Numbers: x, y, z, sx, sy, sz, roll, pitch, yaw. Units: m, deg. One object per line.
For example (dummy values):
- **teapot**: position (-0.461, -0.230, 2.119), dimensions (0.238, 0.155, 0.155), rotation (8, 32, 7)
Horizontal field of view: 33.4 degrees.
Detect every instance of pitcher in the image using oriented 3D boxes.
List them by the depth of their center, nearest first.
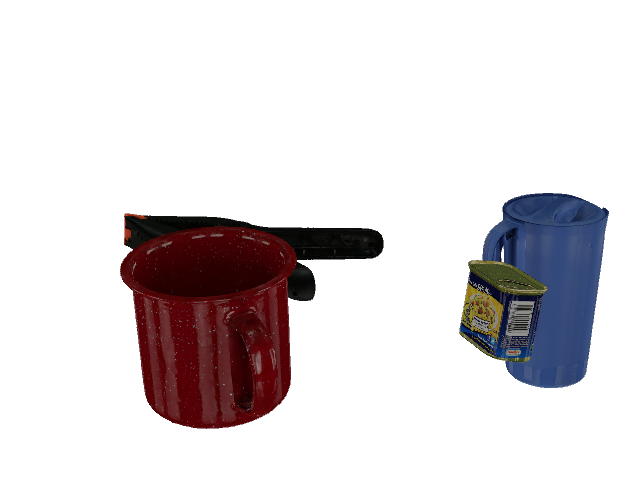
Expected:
- **pitcher**: position (0.293, 0.068, 1.401), dimensions (0.149, 0.243, 0.144), rotation (5, 21, 15)

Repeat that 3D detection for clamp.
- **clamp**: position (-0.067, 0.007, 0.845), dimensions (0.210, 0.036, 0.164), rotation (7, 13, 14)

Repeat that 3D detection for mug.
- **mug**: position (-0.052, 0.051, 0.568), dimensions (0.093, 0.081, 0.117), rotation (-14, 27, -27)

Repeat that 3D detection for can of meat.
- **can of meat**: position (0.197, 0.077, 1.166), dimensions (0.057, 0.084, 0.102), rotation (2, 16, -21)
